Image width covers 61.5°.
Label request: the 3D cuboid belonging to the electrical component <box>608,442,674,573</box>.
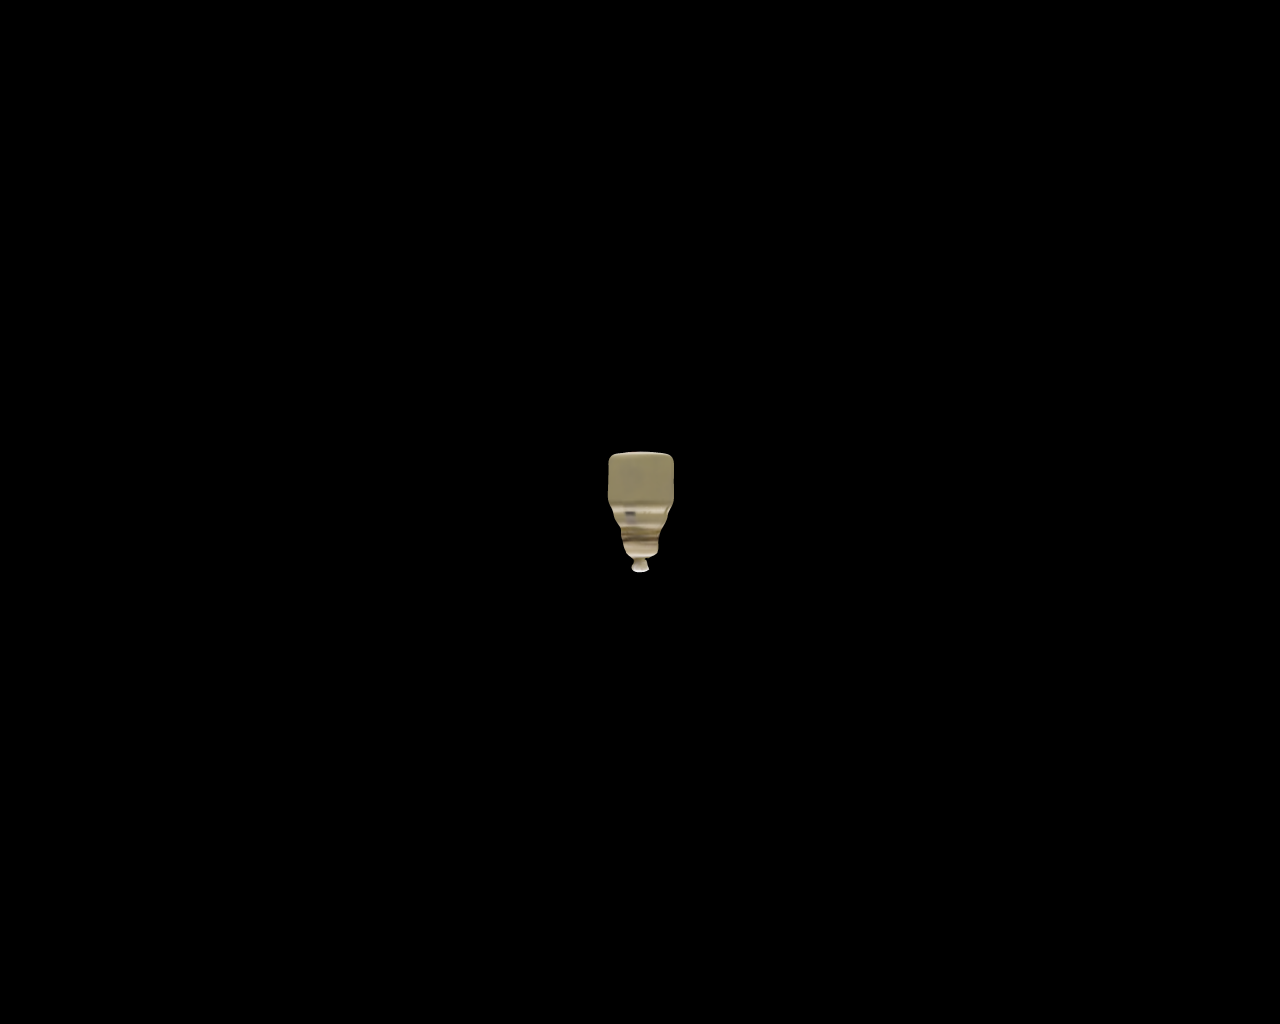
[{"bbox_3d":[0.001,-0.003,0.650,0.040,0.078,0.040,0,0,0],"label":"electrical component"}]
